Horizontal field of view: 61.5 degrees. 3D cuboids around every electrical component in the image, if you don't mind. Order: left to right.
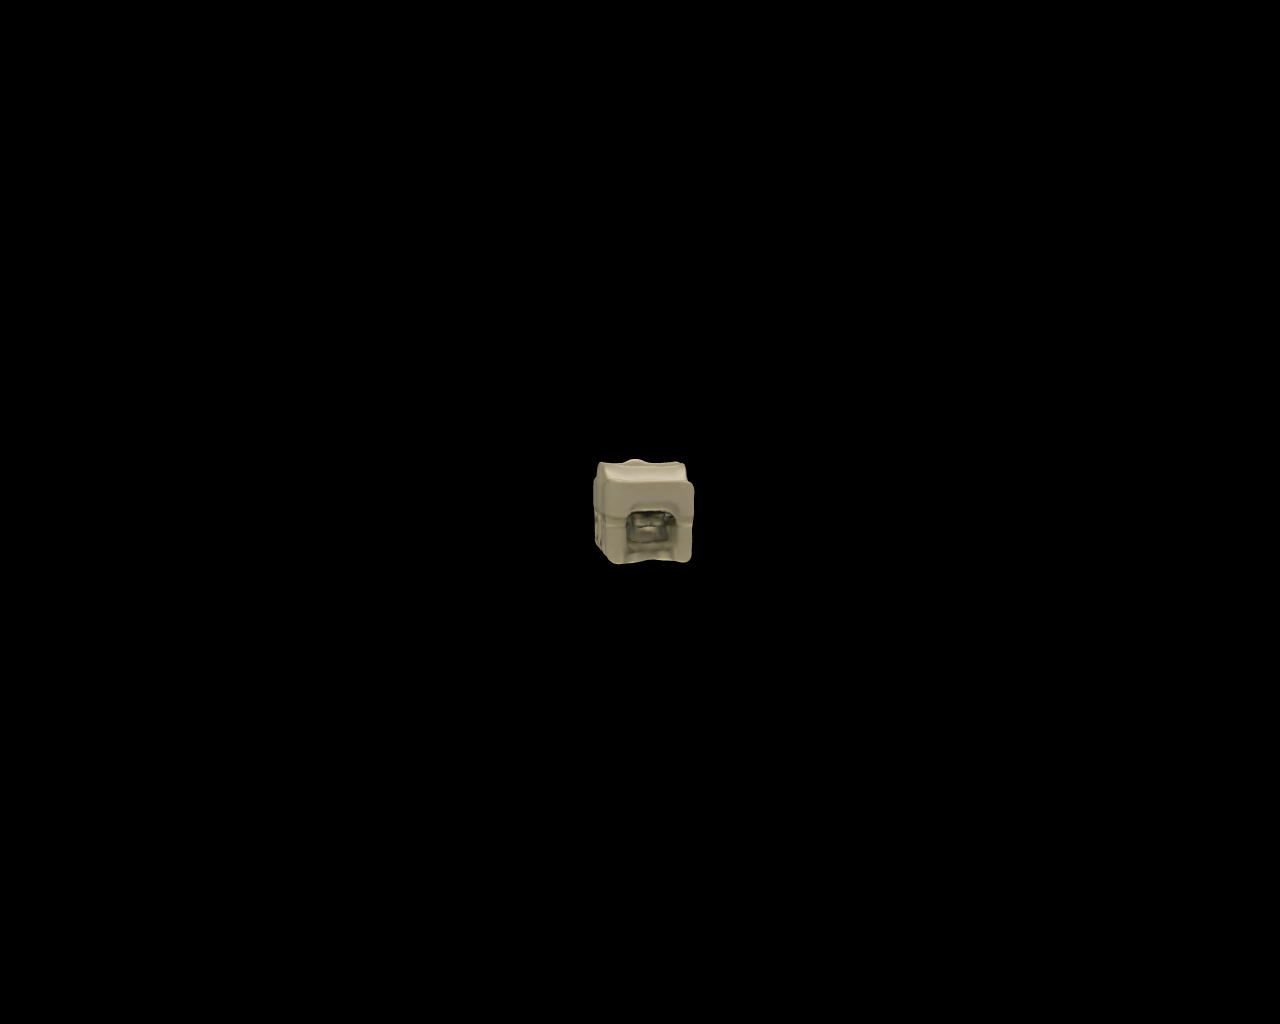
[{"bbox_3d":[0.001,-0.003,0.650,0.050,0.055,0.089,-1,5,-7],"label":"electrical component"}]
